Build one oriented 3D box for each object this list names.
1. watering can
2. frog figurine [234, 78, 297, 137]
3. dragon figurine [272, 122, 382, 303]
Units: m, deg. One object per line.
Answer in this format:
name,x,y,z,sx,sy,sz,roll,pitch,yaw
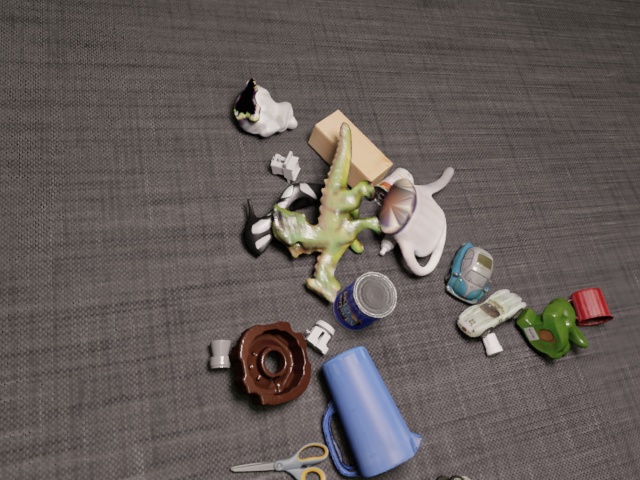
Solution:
watering can,0.259,-0.084,1.329,0.222,0.103,0.354,34,60,-35
frog figurine,-0.141,-0.331,1.342,0.159,0.121,0.140,12,48,-54
dragon figurine,0.004,-0.061,1.208,0.244,0.121,0.410,-12,90,-24
